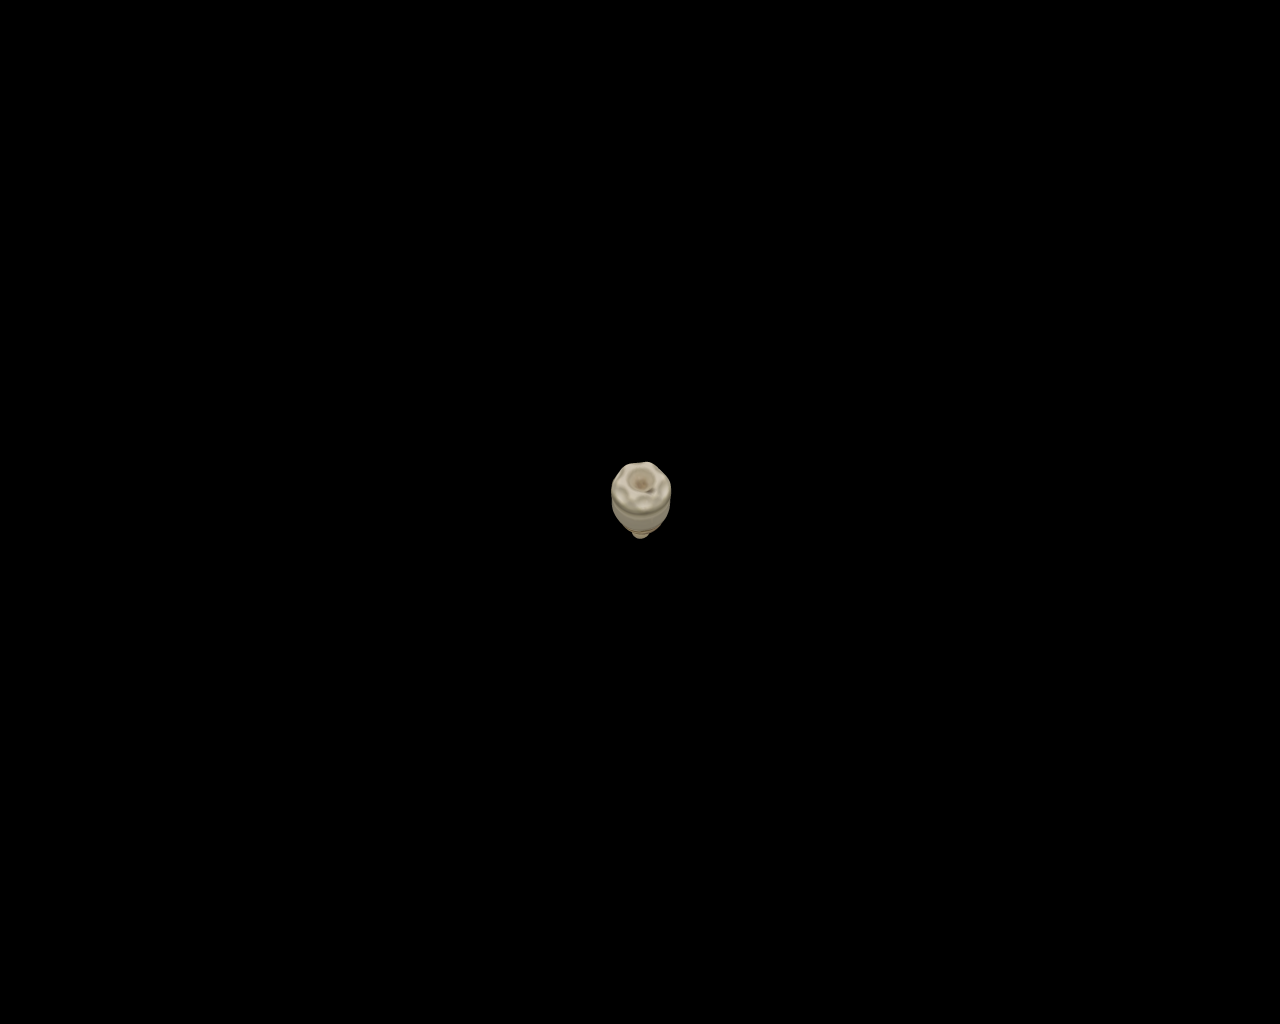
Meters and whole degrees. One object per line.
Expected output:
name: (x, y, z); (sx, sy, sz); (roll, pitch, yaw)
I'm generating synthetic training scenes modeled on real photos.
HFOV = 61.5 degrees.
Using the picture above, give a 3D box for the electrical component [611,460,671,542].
electrical component: (0.001, -0.003, 0.650); (0.035, 0.035, 0.061); (0, -34, 0)
